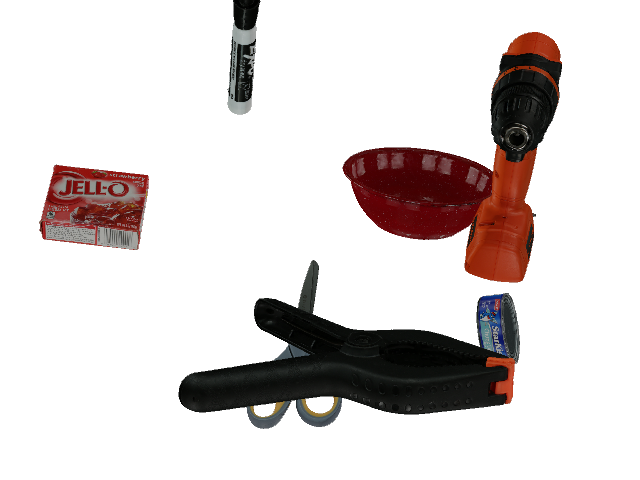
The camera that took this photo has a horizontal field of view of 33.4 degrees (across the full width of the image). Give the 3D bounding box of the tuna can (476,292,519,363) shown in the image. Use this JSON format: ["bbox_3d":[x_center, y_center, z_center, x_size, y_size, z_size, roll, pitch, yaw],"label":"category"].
[{"bbox_3d":[0.215,0.107,1.288,0.034,0.086,0.086,-8,-3,21],"label":"tuna can"}]

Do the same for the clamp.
[{"bbox_3d":[0.025,0.080,0.727,0.210,0.036,0.164,3,18,8],"label":"clamp"}]

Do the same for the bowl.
[{"bbox_3d":[0.101,-0.043,1.089,0.162,0.055,0.162,4,23,-2],"label":"bowl"}]

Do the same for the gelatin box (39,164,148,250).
[{"bbox_3d":[-0.206,-0.032,0.978,0.089,0.073,0.030,7,-43,-6],"label":"gelatin box"}]

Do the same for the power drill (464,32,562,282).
[{"bbox_3d":[0.161,-0.062,0.887,0.057,0.188,0.184,12,33,11],"label":"power drill"}]

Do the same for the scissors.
[{"bbox_3d":[-0.004,0.101,1.020,0.096,0.201,0.016,17,-40,17],"label":"scissors"}]

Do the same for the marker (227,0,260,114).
[{"bbox_3d":[-0.058,-0.139,0.792,0.020,0.020,0.121,0,-33,-7],"label":"marker"}]
